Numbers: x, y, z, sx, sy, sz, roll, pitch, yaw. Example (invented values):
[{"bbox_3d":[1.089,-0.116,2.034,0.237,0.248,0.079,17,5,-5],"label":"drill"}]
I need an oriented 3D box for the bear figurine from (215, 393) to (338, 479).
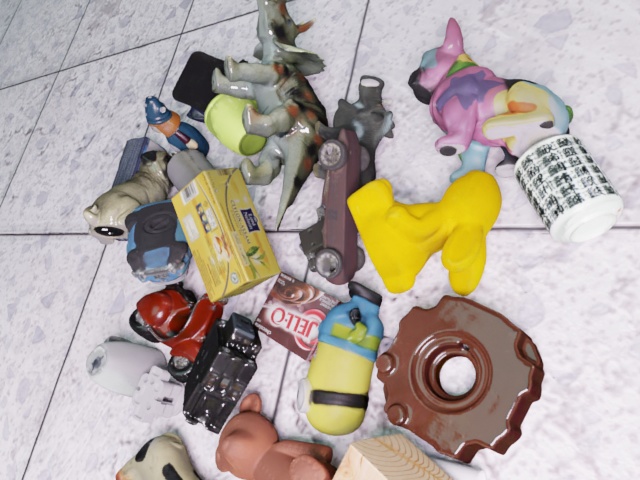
[{"bbox_3d":[-0.064,0.265,0.632,0.196,0.131,0.120,28,83,33],"label":"bear figurine"}]

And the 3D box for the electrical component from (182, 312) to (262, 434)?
[{"bbox_3d":[-0.130,0.166,0.715,0.134,0.058,0.115,-61,19,5],"label":"electrical component"}]

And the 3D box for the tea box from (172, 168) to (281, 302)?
[{"bbox_3d":[-0.137,-0.008,0.773,0.098,0.068,0.169,-28,81,40],"label":"tea box"}]

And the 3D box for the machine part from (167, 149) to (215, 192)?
[{"bbox_3d":[-0.197,-0.084,0.918,0.079,0.079,0.243,-48,51,5],"label":"machine part"}]

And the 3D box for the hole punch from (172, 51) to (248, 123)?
[{"bbox_3d":[-0.202,-0.278,1.024,0.116,0.092,0.142,23,77,8],"label":"hole punch"}]

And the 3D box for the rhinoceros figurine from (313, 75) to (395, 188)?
[{"bbox_3d":[0.054,-0.154,0.790,0.112,0.073,0.190,-4,66,33],"label":"rhinoceros figurine"}]

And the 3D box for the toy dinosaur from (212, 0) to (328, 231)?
[{"bbox_3d":[-0.051,-0.201,0.848,0.131,0.192,0.405,133,124,-61],"label":"toy dinosaur"}]

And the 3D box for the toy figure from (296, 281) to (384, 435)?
[{"bbox_3d":[0.032,0.145,0.655,0.089,0.082,0.180,14,73,38],"label":"toy figure"}]

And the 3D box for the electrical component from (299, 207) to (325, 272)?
[{"bbox_3d":[-0.002,-0.002,0.785,0.063,0.021,0.094,-28,55,20],"label":"electrical component"}]

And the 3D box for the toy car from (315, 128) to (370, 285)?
[{"bbox_3d":[0.026,-0.042,0.702,0.053,0.089,0.202,4,97,30],"label":"toy car"}]

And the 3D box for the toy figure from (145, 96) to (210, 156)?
[{"bbox_3d":[-0.262,-0.199,0.968,0.064,0.154,0.058,6,69,35],"label":"toy figure"}]

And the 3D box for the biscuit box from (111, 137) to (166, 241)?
[{"bbox_3d":[-0.366,-0.098,1.049,0.063,0.059,0.202,-1,67,32],"label":"biscuit box"}]

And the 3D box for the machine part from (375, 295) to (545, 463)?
[{"bbox_3d":[0.150,0.148,0.591,0.179,0.056,0.179,-14,61,26],"label":"machine part"}]

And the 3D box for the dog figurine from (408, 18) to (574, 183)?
[{"bbox_3d":[0.208,-0.191,0.687,0.192,0.108,0.219,-13,58,29],"label":"dog figurine"}]

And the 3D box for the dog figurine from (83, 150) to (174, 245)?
[{"bbox_3d":[-0.334,-0.090,0.958,0.121,0.172,0.190,-10,69,18],"label":"dog figurine"}]

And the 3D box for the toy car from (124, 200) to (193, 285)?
[{"bbox_3d":[-0.240,0.015,0.840,0.109,0.102,0.162,-12,45,-5],"label":"toy car"}]

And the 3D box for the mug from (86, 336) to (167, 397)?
[{"bbox_3d":[-0.309,0.189,0.841,0.081,0.107,0.110,-41,54,8],"label":"mug"}]

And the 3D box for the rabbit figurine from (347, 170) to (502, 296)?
[{"bbox_3d":[0.138,-0.018,0.641,0.173,0.121,0.162,-26,52,9],"label":"rabbit figurine"}]

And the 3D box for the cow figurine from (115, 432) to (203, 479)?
[{"bbox_3d":[-0.179,0.338,0.701,0.127,0.085,0.195,-53,50,8],"label":"cow figurine"}]

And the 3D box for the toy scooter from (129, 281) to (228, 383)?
[{"bbox_3d":[-0.211,0.119,0.832,0.184,0.075,0.135,35,87,37],"label":"toy scooter"}]
